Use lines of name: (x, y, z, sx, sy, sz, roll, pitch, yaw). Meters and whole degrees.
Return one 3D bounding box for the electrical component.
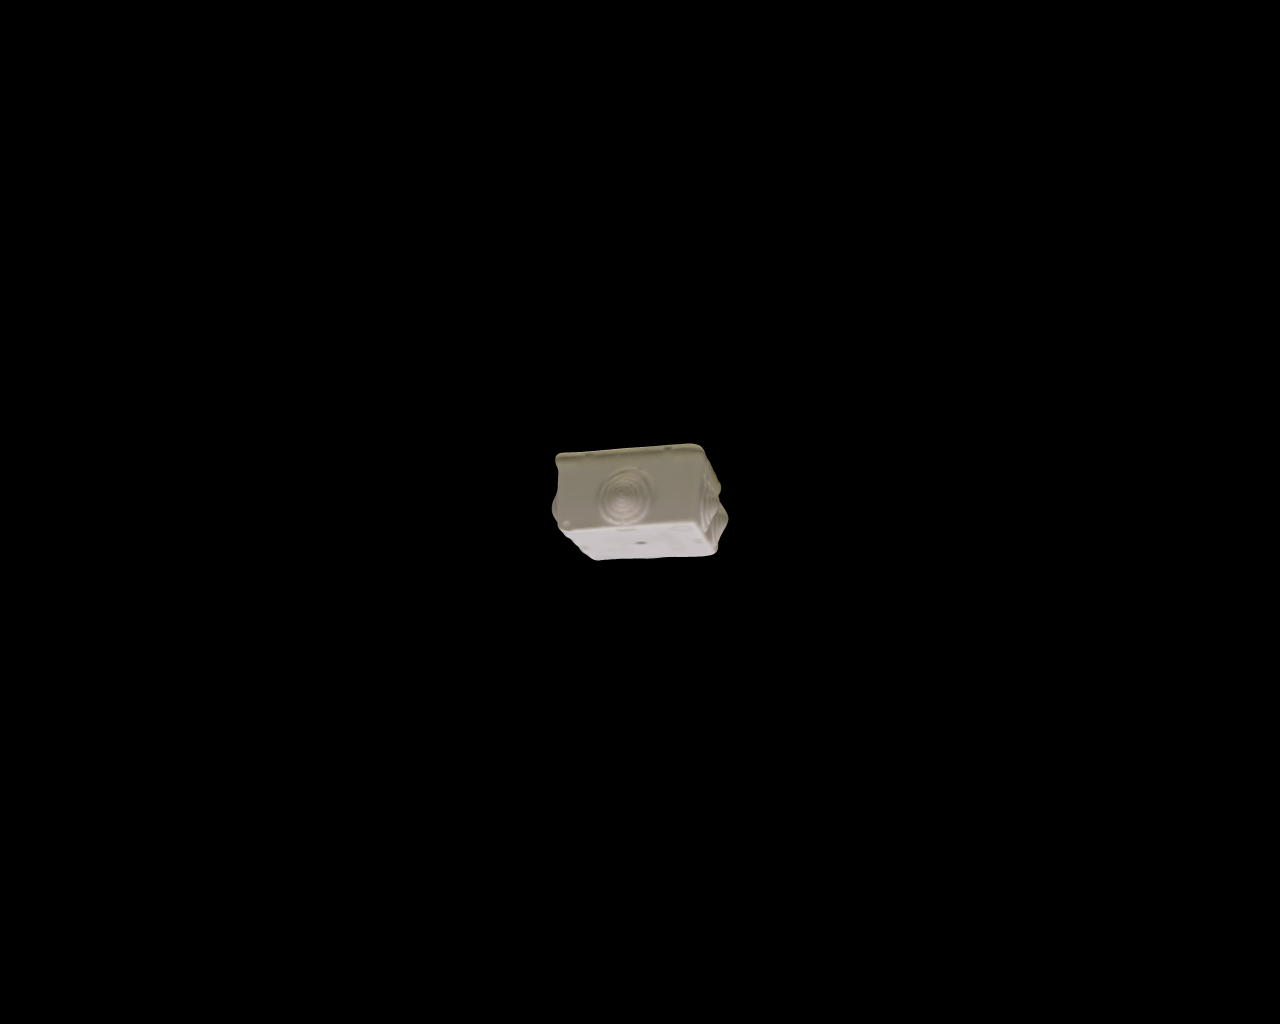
electrical component: (0.001, -0.003, 0.650, 0.100, 0.048, 0.099, -3, -16, 11)
